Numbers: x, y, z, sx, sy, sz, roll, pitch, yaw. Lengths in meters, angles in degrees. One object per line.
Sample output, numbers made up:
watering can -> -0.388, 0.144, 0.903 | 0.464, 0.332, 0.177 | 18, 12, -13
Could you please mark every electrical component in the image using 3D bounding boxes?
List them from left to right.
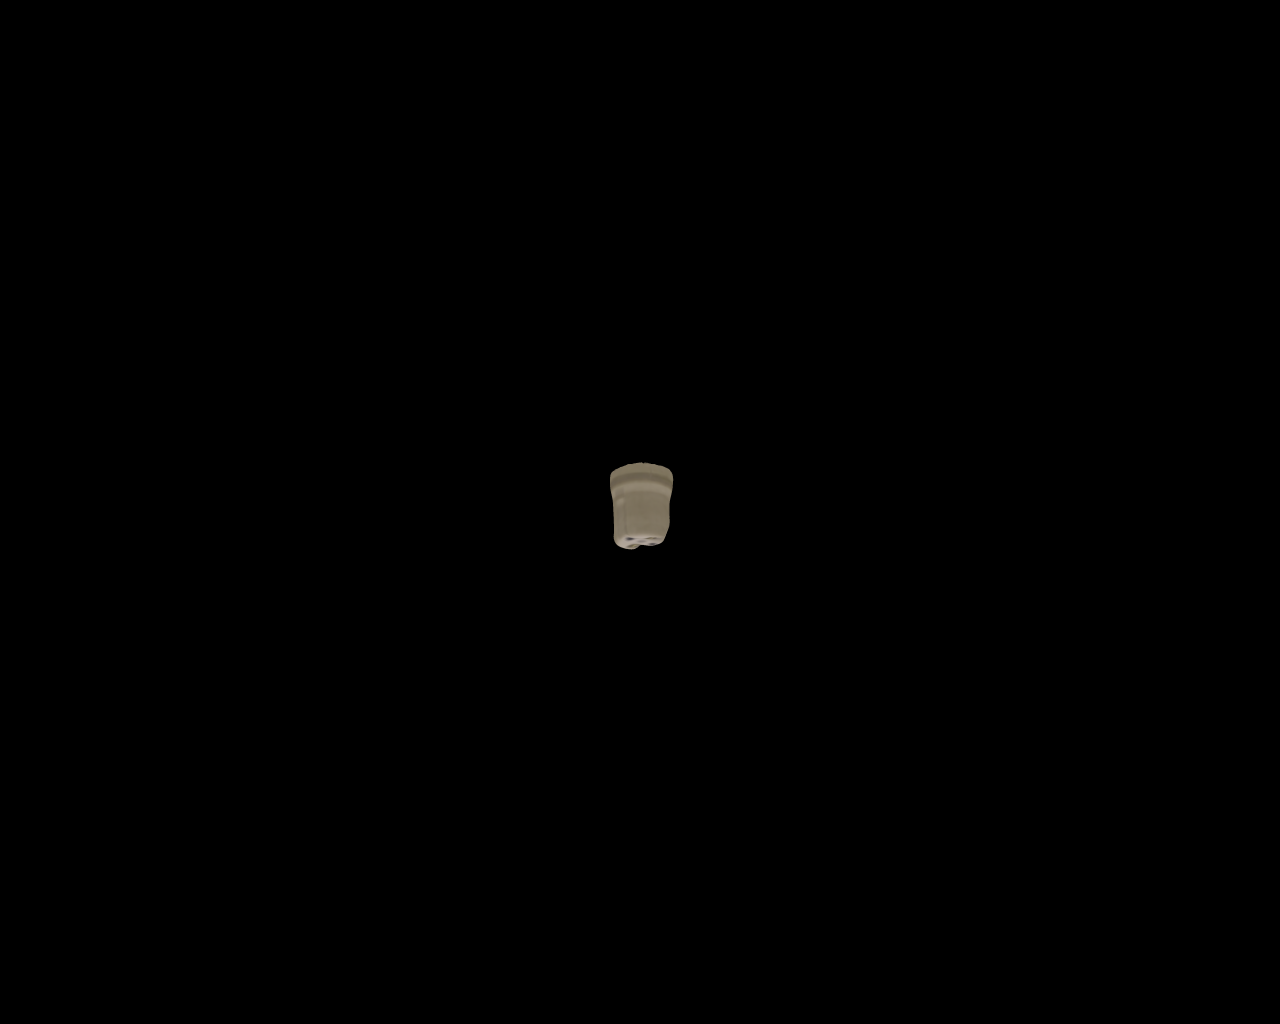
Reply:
electrical component -> 0.001, -0.003, 0.650 | 0.040, 0.046, 0.040 | 0, -22, 0
